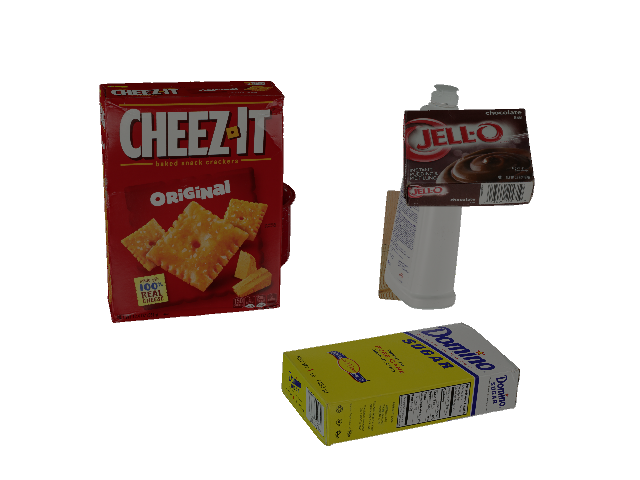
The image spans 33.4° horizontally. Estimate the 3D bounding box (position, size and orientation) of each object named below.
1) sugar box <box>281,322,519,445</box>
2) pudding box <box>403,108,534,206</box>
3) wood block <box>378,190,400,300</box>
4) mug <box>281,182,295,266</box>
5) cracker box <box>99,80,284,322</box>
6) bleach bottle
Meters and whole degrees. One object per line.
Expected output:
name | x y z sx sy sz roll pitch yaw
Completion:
sugar box | 0.066 0.115 0.885 0.176 0.048 0.093 -10 26 -22
pudding box | 0.131 -0.075 0.958 0.113 0.090 0.039 0 -37 2
wood block | 0.138 0.005 1.603 0.091 0.090 0.206 4 25 4
mug | -0.086 -0.014 1.197 0.117 0.081 0.093 -7 30 -15
cracker box | -0.119 -0.036 0.995 0.164 0.214 0.072 -3 21 -15
bleach bottle | 0.131 -0.053 1.240 0.068 0.251 0.103 -1 22 -21
